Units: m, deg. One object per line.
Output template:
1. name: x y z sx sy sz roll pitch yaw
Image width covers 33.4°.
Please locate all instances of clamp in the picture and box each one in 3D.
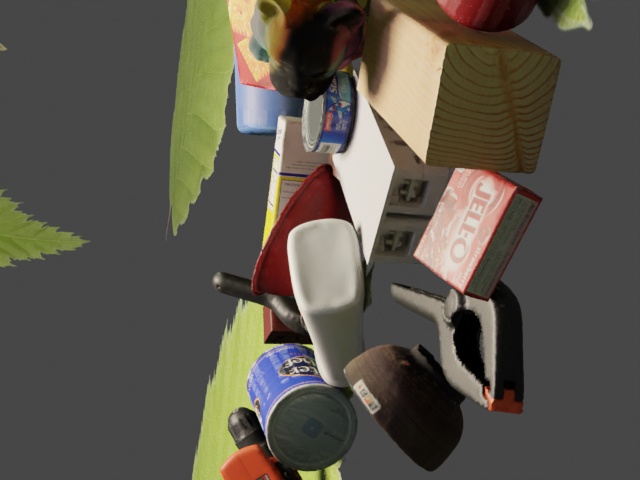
1. clamp: 0.113 0.057 0.850 0.165 0.036 0.210 120 150 -43
2. clamp: -0.031 0.065 1.285 0.120 0.172 0.039 -40 -27 -47

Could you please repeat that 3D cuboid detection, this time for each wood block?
1. wood block: 0.102 -0.131 0.851 0.206 0.090 0.091 -119 36 -64

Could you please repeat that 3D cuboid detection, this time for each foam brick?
1. foam brick: -0.029 0.100 1.331 0.053 0.078 0.051 119 150 -62

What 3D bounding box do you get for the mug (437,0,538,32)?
1. mug: 0.134 -0.214 0.776 0.117 0.093 0.082 -58 -6 -29

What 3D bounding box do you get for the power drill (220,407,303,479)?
1. power drill: -0.061 0.271 1.220 0.184 0.057 0.187 55 -179 11

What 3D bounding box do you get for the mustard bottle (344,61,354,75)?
1. mustard bottle: 0.005 -0.239 1.323 0.096 0.058 0.191 93 171 -48

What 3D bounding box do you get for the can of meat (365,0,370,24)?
1. can of meat: 0.074 -0.275 1.069 0.102 0.057 0.084 130 143 -67

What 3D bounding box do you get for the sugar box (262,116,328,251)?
1. sugar box: -0.013 -0.057 1.279 0.048 0.093 0.176 -132 49 -70

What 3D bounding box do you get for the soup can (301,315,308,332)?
1. soup can: 0.007 0.050 1.220 0.069 0.068 0.102 108 160 -45

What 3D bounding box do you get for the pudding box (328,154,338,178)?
1. pudding box: 0.039 -0.108 1.195 0.090 0.039 0.113 173 100 -75

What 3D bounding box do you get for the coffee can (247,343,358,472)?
1. coffee can: -0.024 0.190 1.229 0.140 0.102 0.103 -132 48 -71

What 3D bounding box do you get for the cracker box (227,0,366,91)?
1. cracker box: -0.019 -0.283 1.117 0.072 0.163 0.214 20 126 44

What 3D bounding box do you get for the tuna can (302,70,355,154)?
1. tuna can: 0.008 -0.130 1.081 0.086 0.033 0.086 -176 90 -76

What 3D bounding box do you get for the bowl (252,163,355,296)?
1. bowl: -0.007 0.001 1.134 0.162 0.055 0.162 -56 -12 -19

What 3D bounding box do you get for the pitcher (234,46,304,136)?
1. pitcher: -0.053 -0.265 1.461 0.145 0.149 0.243 6 96 61

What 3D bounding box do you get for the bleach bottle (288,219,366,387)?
1. bleach bottle: 0.015 0.081 1.095 0.251 0.068 0.102 80 -178 -62

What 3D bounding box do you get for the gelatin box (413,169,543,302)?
1. gelatin box: 0.116 -0.009 0.798 0.073 0.030 0.089 40 108 55
